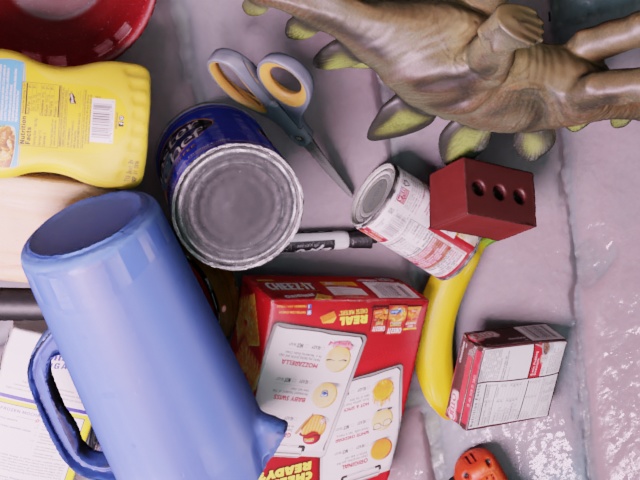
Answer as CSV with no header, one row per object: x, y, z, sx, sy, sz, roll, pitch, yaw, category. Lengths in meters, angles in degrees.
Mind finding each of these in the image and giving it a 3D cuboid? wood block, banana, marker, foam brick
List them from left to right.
-0.275,-0.026,0.859,0.205,0.091,0.090,7,108,-16,wood block
-0.006,0.001,0.971,0.121,0.020,0.020,-3,110,-12,marker
0.123,0.085,1.023,0.069,0.037,0.198,7,108,-16,banana
0.140,-0.035,0.926,0.078,0.051,0.053,9,72,-28,foam brick

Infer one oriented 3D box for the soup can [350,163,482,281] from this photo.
0.086,-0.016,0.961,0.102,0.068,0.068,31,100,-21,soup can

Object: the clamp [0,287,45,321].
-0.333,0.059,0.845,0.209,0.036,0.165,18,142,-34,clamp

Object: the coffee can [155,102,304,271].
-0.077,-0.047,0.871,0.102,0.140,0.103,-4,110,-12,coffee can

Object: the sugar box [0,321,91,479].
-0.253,0.159,0.957,0.093,0.048,0.176,17,101,-18,sugar box

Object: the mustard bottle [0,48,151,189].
-0.226,-0.093,0.799,0.191,0.058,0.096,4,90,-17,mustard bottle

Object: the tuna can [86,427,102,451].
-0.185,0.169,0.954,0.033,0.086,0.086,16,105,-17,tuna can

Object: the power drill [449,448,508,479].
0.137,0.327,1.106,0.187,0.057,0.184,-32,110,-4,power drill

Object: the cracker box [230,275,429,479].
-0.005,0.140,0.981,0.163,0.072,0.214,1,110,-29,cracker box

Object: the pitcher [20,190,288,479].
-0.143,0.091,0.823,0.149,0.145,0.243,-34,121,-26,pitcher

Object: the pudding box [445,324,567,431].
0.181,0.133,1.039,0.113,0.039,0.090,-2,112,-31,pudding box

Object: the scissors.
-0.008,-0.096,0.886,0.201,0.096,0.016,38,61,-32,scissors

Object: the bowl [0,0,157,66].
-0.207,-0.211,0.826,0.162,0.055,0.162,-4,110,-12,bowl
